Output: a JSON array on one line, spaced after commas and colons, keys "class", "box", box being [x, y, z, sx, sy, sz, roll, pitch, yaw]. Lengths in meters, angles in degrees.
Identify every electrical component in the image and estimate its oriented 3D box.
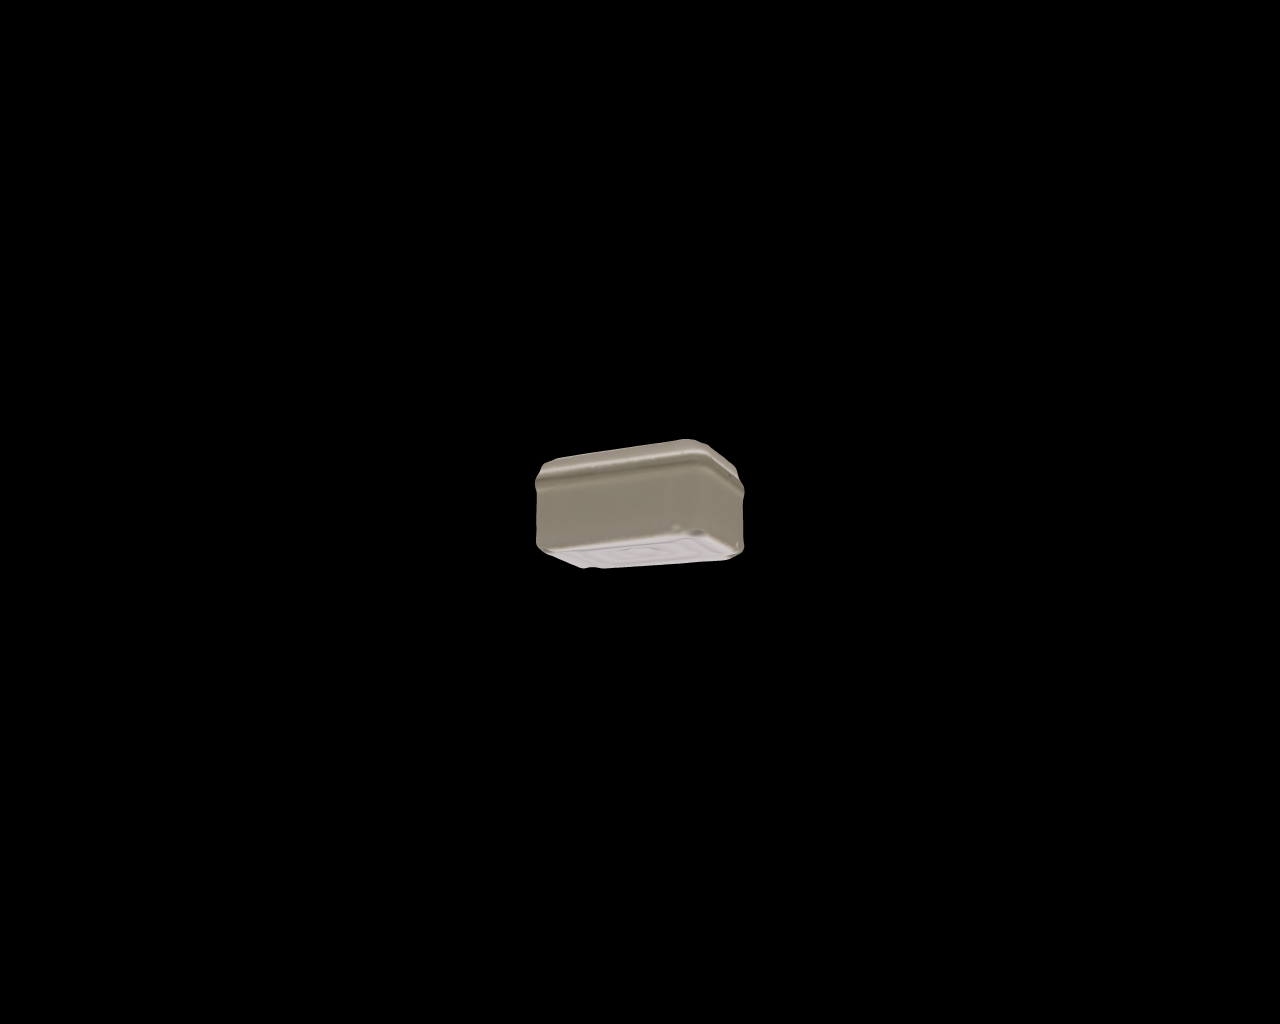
[{"class": "electrical component", "box": [0.001, -0.003, 0.650, 0.113, 0.057, 0.078, -6, -15, 22]}]
